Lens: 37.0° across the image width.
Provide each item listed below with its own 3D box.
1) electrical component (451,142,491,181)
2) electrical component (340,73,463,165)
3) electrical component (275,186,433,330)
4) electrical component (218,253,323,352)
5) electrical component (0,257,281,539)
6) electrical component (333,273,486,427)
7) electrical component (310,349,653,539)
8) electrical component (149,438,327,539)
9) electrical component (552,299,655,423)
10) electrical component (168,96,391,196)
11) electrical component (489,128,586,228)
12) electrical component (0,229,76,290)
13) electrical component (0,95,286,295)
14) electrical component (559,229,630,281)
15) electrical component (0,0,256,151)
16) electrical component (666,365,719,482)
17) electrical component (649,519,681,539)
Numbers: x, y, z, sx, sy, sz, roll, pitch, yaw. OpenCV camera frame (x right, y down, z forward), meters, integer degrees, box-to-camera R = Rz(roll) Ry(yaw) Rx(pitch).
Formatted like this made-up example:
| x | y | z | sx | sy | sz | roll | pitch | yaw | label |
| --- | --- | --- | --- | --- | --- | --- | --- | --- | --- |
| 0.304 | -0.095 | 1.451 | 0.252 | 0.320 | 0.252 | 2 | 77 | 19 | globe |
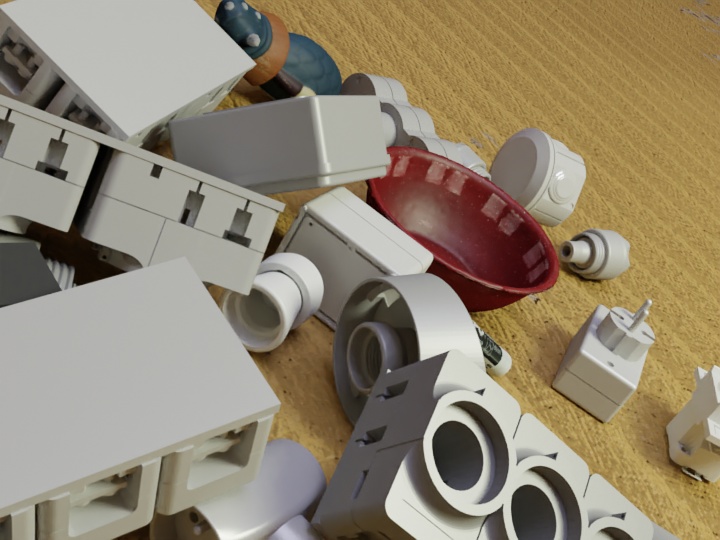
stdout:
| x | y | z | sx | sy | sz | roll | pitch | yaw | label |
| --- | --- | --- | --- | --- | --- | --- | --- | --- | --- |
| 0.090 | -0.075 | 0.902 | 0.043 | 0.043 | 0.062 | -11 | 52 | -50 | electrical component |
| 0.018 | -0.111 | 0.880 | 0.074 | 0.052 | 0.138 | 1 | 42 | -42 | electrical component |
| 0.000 | 0.000 | 0.690 | 0.096 | 0.061 | 0.061 | 38 | 30 | 10 | electrical component |
| -0.051 | 0.018 | 0.634 | 0.045 | 0.045 | 0.055 | 36 | 30 | 7 | electrical component |
| -0.122 | 0.064 | 0.438 | 0.150 | 0.061 | 0.089 | -18 | 54 | -30 | electrical component |
| 0.029 | 0.051 | 0.611 | 0.064 | 0.099 | 0.099 | 2 | 41 | -32 | electrical component |
| 0.065 | 0.119 | 0.503 | 0.150 | 0.062 | 0.089 | 42 | 52 | -19 | electrical component |
| -0.042 | 0.122 | 0.489 | 0.079 | 0.043 | 0.077 | 43 | 32 | 17 | electrical component |
| 0.184 | 0.052 | 0.768 | 0.047 | 0.075 | 0.083 | 35 | 30 | 6 | electrical component |
| -0.050 | -0.079 | 0.699 | 0.109 | 0.056 | 0.109 | -6 | 6 | 23 | electrical component |
| 0.151 | -0.078 | 0.928 | 0.051 | 0.080 | 0.080 | 20 | 32 | -30 | electrical component |
| -0.177 | 0.003 | 0.540 | 0.081 | 0.043 | 0.043 | 20 | 32 | -20 | electrical component |
| -0.147 | -0.043 | 0.573 | 0.186 | 0.060 | 0.105 | 20 | 1 | -19 | electrical component |
| 0.195 | -0.014 | 0.910 | 0.062 | 0.043 | 0.043 | 4 | 40 | -37 | electrical component |
| -0.161 | -0.134 | 0.717 | 0.105 | 0.060 | 0.186 | 45 | 30 | -4 | electrical component |
| 0.250 | 0.110 | 0.755 | 0.042 | 0.063 | 0.081 | 28 | 30 | -5 | electrical component |
| 0.132 | 0.163 | 0.581 | 0.079 | 0.043 | 0.077 | -31 | 37 | -24 | electrical component |
